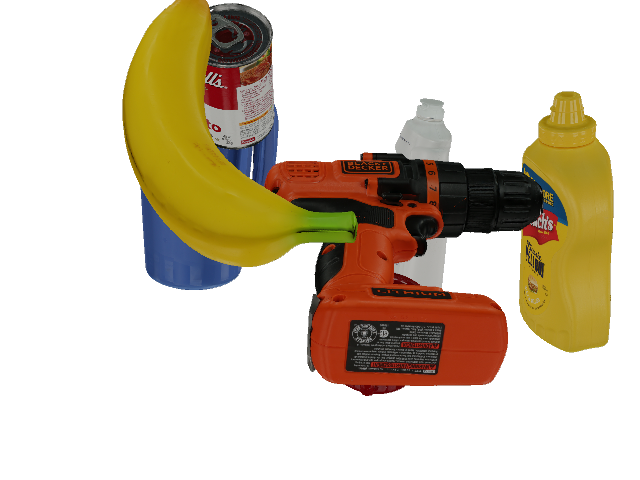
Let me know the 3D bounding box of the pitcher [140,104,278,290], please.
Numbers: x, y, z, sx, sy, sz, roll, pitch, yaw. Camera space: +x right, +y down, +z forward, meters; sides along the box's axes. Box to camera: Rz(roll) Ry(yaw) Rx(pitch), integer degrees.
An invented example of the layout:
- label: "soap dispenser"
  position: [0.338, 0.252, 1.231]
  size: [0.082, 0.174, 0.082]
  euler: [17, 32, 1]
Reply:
- label: "pitcher"
  position: [-0.127, -0.071, 1.146]
  size: [0.145, 0.243, 0.149]
  euler: [0, 22, -9]

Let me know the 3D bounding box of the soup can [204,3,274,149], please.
- label: "soup can"
  position: [-0.071, -0.131, 0.862]
  size: [0.068, 0.068, 0.102]
  euler: [0, -35, -1]

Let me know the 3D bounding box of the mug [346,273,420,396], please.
- label: "mug"
  position: [0.051, 0.094, 0.976]
  size: [0.093, 0.081, 0.117]
  euler: [5, 35, 4]

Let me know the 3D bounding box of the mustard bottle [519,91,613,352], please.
- label: "mustard bottle"
  position: [0.184, -0.019, 0.802]
  size: [0.058, 0.192, 0.096]
  euler: [-9, 27, -9]

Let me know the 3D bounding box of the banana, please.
- label: "banana"
  position: [-0.053, -0.048, 0.474]
  size: [0.069, 0.037, 0.198]
  euler: [-16, 46, -17]

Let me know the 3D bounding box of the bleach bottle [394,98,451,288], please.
- label: "bleach bottle"
  position: [0.113, -0.036, 1.232]
  size: [0.068, 0.251, 0.103]
  euler: [-1, 22, -23]

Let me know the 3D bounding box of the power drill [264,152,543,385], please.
- label: "power drill"
  position: [0.058, 0.009, 0.642]
  size: [0.184, 0.057, 0.187]
  euler: [0, 31, -3]
